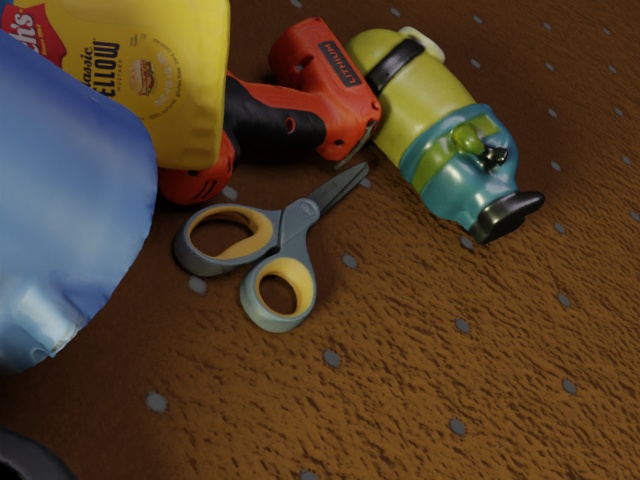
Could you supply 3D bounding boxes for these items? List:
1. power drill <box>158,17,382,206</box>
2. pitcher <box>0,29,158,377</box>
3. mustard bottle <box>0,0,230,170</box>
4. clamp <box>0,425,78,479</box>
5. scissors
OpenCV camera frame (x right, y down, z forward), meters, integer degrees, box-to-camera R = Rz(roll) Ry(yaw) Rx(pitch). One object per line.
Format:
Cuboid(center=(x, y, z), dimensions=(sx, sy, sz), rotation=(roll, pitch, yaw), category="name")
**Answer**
Cuboid(center=(-0.063, -0.107, 0.688), dimensions=(0.187, 0.057, 0.184), rotation=(-10, 62, -43), category="power drill")
Cuboid(center=(-0.188, -0.055, 0.390), dimensions=(0.242, 0.149, 0.145), rotation=(37, 58, -48), category="pitcher")
Cuboid(center=(-0.145, -0.091, 0.556), dimensions=(0.191, 0.096, 0.058), rotation=(4, 14, -6), category="mustard bottle")
Cuboid(center=(-0.113, 0.136, 0.399), dimensions=(0.171, 0.039, 0.120), rotation=(42, 31, 8), category="clamp")
Cuboid(center=(-0.004, 0.001, 0.658), dimensions=(0.201, 0.016, 0.096), rotation=(-16, 64, -49), category="scissors")
